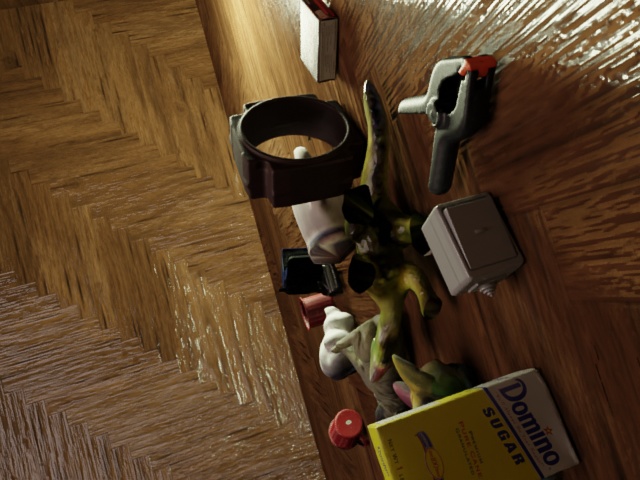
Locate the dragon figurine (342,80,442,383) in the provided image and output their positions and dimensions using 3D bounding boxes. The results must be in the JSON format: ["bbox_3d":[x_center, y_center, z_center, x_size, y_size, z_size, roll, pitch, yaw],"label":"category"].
[{"bbox_3d":[0.083,0.000,0.760,0.241,0.122,0.414,108,160,-80],"label":"dragon figurine"}]

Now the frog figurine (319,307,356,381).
[{"bbox_3d":[0.037,0.232,1.181,0.161,0.122,0.136,58,-178,19],"label":"frog figurine"}]

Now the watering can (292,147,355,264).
[{"bbox_3d":[0.003,-0.053,1.051,0.343,0.104,0.227,73,178,-72],"label":"watering can"}]
